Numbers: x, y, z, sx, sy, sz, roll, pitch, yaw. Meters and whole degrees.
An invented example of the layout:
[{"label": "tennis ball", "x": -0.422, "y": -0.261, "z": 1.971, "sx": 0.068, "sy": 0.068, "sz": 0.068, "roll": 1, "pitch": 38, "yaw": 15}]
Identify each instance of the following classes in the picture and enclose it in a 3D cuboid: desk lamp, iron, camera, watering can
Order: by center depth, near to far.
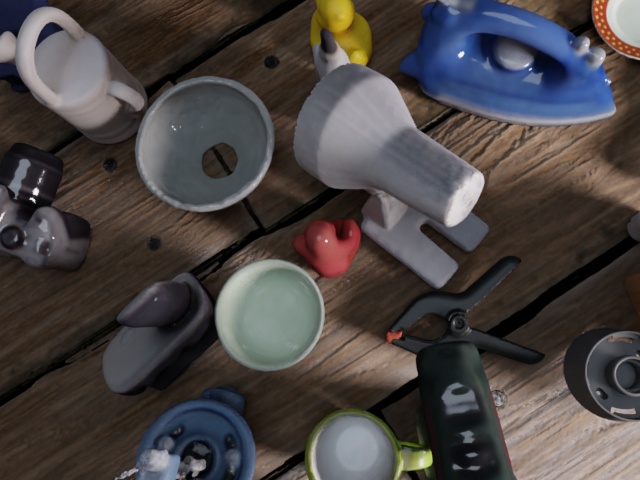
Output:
[{"label": "desk lamp", "x": 0.084, "y": -0.062, "z": 0.591, "sx": 0.203, "sy": 0.213, "sz": 0.118, "roll": 39, "pitch": 85, "yaw": 12}, {"label": "iron", "x": 0.225, "y": -0.211, "z": 0.641, "sx": 0.258, "sy": 0.141, "sz": 0.119, "roll": 20, "pitch": 82, "yaw": 10}, {"label": "watering can", "x": -0.294, "y": -0.193, "z": 0.669, "sx": 0.172, "sy": 0.194, "sz": 0.101, "roll": -1, "pitch": 79, "yaw": 6}, {"label": "camera", "x": -0.357, "y": -0.044, "z": 0.694, "sx": 0.143, "sy": 0.101, "sz": 0.137, "roll": 16, "pitch": 81, "yaw": 9}]

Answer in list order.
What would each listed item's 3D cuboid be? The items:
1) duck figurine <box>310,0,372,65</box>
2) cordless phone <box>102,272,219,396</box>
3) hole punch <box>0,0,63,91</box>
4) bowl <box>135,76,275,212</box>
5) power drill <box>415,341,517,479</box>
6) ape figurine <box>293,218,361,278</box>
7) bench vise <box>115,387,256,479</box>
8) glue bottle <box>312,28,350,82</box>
[{"label": "duck figurine", "x": 0.023, "y": -0.264, "z": 0.703, "sx": 0.077, "sy": 0.086, "sz": 0.104, "roll": -25, "pitch": 77, "yaw": 1}, {"label": "cordless phone", "x": -0.188, "y": 0.096, "z": 0.604, "sx": 0.094, "sy": 0.185, "sz": 0.147, "roll": 41, "pitch": 86, "yaw": 12}, {"label": "hole punch", "x": -0.381, "y": -0.259, "z": 0.744, "sx": 0.108, "sy": 0.091, "sz": 0.101, "roll": -13, "pitch": 78, "yaw": 4}, {"label": "bowl", "x": -0.130, "y": -0.107, "z": 0.695, "sx": 0.167, "sy": 0.075, "sz": 0.167, "roll": -1, "pitch": 79, "yaw": 6}, {"label": "power drill", "x": 0.137, "y": 0.211, "z": 0.533, "sx": 0.075, "sy": 0.208, "sz": 0.229, "roll": -12, "pitch": 78, "yaw": 4}, {"label": "ape figurine", "x": 0.006, "y": 0.002, "z": 0.649, "sx": 0.077, "sy": 0.092, "sz": 0.076, "roll": 1, "pitch": 79, "yaw": 7}, {"label": "bench vise", "x": -0.121, "y": 0.253, "z": 0.548, "sx": 0.121, "sy": 0.220, "sz": 0.207, "roll": -10, "pitch": 78, "yaw": 5}, {"label": "glue bottle", "x": 0.016, "y": -0.188, "z": 0.644, "sx": 0.037, "sy": 0.173, "sz": 0.078, "roll": -26, "pitch": 77, "yaw": 1}]
